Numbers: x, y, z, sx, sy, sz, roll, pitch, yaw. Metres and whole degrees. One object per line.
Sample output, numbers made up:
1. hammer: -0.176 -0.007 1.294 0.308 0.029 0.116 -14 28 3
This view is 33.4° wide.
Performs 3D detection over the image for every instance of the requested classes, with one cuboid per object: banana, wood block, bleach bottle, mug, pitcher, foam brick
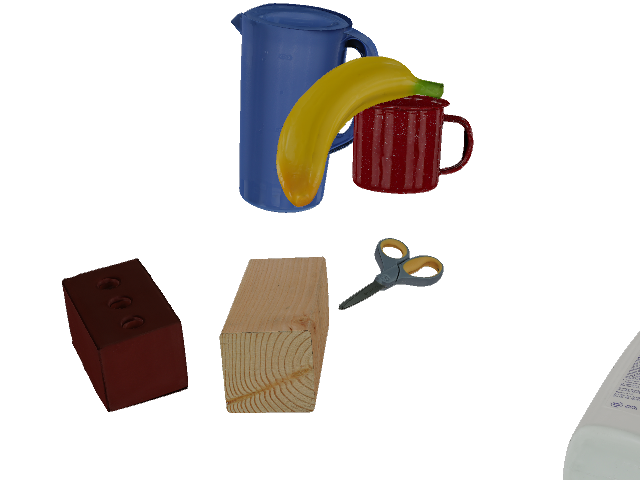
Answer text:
1. banana: 0.016 -0.091 0.772 0.070 0.037 0.197 26 45 23
2. wood block: -0.043 0.095 1.134 0.091 0.090 0.206 -1 20 5
3. bleach bottle: 0.237 0.091 0.663 0.103 0.068 0.250 17 29 26
4. mug: 0.084 -0.090 0.994 0.117 0.081 0.093 2 15 2
5. pitcher: -0.029 -0.160 1.307 0.144 0.243 0.149 -6 27 -25
6. foam brick: -0.121 0.057 0.657 0.052 0.051 0.078 -16 37 -24

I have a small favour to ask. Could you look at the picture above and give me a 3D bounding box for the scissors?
1. scissors: 0.067 0.037 1.276 0.201 0.016 0.096 -10 41 -42
